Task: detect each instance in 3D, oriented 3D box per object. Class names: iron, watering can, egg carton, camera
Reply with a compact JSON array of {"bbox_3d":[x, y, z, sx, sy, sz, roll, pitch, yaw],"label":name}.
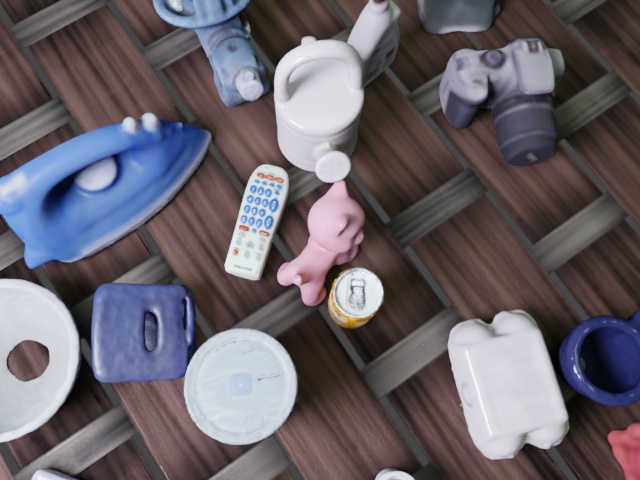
[{"bbox_3d":[-0.244,-0.081,0.637,0.258,0.141,0.118,-33,79,-9],"label":"iron"},{"bbox_3d":[0.003,-0.150,0.635,0.101,0.194,0.173,-30,78,-9],"label":"watering can"},{"bbox_3d":[0.202,0.156,0.626,0.107,0.069,0.150,-13,76,-5],"label":"egg carton"},{"bbox_3d":[0.231,-0.165,0.694,0.143,0.101,0.137,-5,76,-3],"label":"camera"}]

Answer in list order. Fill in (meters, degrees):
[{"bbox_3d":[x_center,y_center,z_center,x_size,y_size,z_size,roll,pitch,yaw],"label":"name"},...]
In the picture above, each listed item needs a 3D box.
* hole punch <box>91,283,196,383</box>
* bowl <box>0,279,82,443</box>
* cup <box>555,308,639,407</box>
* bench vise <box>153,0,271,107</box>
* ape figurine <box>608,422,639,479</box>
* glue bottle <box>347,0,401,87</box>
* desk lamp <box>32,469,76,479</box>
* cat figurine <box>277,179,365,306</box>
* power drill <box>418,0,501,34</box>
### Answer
[{"bbox_3d":[-0.186,0.098,0.619,0.101,0.091,0.108,-4,76,-3],"label":"hole punch"},{"bbox_3d":[-0.329,0.129,0.615,0.167,0.075,0.167,0,75,-1],"label":"bowl"},{"bbox_3d":[0.305,0.123,0.624,0.091,0.095,0.118,42,78,9],"label":"cup"},{"bbox_3d":[-0.110,-0.271,0.650,0.121,0.220,0.207,-42,80,-11],"label":"bench vise"},{"bbox_3d":[0.356,0.235,0.598,0.076,0.092,0.078,21,76,4],"label":"ape figurine"},{"bbox_3d":[0.064,-0.247,0.673,0.078,0.173,0.037,-41,80,-11],"label":"glue bottle"},{"bbox_3d":[-0.221,0.300,0.502,0.203,0.213,0.118,19,76,3],"label":"desk lamp"},{"bbox_3d":[0.006,0.002,0.635,0.067,0.118,0.128,33,77,7],"label":"cat figurine"},{"bbox_3d":[0.181,-0.340,0.682,0.229,0.208,0.075,-6,76,-3],"label":"power drill"}]
